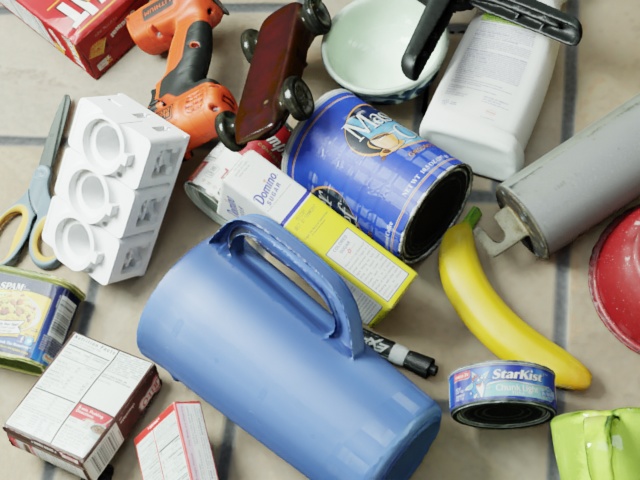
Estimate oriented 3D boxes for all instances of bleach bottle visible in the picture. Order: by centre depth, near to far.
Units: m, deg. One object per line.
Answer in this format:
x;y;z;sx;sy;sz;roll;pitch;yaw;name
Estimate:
0.186;-0.181;1.010;0.103;0.068;0.250;20;67;20;bleach bottle

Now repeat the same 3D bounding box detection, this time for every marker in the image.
0.047;0.090;0.929;0.121;0.020;0.020;22;71;21;marker

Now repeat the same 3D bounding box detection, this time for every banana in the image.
0.153;0.055;0.913;0.069;0.037;0.198;-28;62;-2;banana

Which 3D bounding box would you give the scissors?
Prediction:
-0.264;-0.052;1.067;0.096;0.016;0.201;20;70;18;scissors

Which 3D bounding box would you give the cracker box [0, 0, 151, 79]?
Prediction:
-0.263;-0.299;1.157;0.214;0.072;0.164;38;77;25;cracker box

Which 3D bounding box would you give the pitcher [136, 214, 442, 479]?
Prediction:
-0.020;0.101;0.871;0.243;0.149;0.145;36;75;21;pitcher

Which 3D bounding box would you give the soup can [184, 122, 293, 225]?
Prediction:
-0.071;-0.068;1.004;0.069;0.068;0.102;33;74;24;soup can

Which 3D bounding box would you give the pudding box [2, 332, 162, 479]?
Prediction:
-0.206;0.143;0.932;0.090;0.039;0.113;18;52;22;pudding box

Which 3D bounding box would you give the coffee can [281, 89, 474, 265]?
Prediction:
0.050;-0.058;0.954;0.140;0.103;0.102;35;75;24;coffee can

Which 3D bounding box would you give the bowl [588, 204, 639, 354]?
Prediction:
0.307;0.022;0.888;0.162;0.055;0.162;-5;63;10;bowl

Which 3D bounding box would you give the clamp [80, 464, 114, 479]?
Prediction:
-0.229;0.262;0.893;0.171;0.039;0.120;-19;51;-1;clamp

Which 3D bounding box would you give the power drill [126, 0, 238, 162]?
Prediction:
-0.158;-0.152;1.055;0.185;0.057;0.187;-21;55;28;power drill

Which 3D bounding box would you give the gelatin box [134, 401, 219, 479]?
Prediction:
-0.118;0.189;0.887;0.073;0.030;0.089;-45;52;39;gelatin box

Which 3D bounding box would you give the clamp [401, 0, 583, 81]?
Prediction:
0.122;-0.226;0.989;0.164;0.036;0.210;-18;50;-10;clamp

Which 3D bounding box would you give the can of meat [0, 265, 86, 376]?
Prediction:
-0.279;0.074;0.985;0.102;0.057;0.084;10;69;17;can of meat

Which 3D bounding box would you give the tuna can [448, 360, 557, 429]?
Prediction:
0.146;0.125;0.853;0.086;0.086;0.034;-3;65;10;tuna can

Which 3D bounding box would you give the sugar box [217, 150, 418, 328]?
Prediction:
-0.006;0.001;0.913;0.176;0.093;0.048;40;72;4;sugar box
